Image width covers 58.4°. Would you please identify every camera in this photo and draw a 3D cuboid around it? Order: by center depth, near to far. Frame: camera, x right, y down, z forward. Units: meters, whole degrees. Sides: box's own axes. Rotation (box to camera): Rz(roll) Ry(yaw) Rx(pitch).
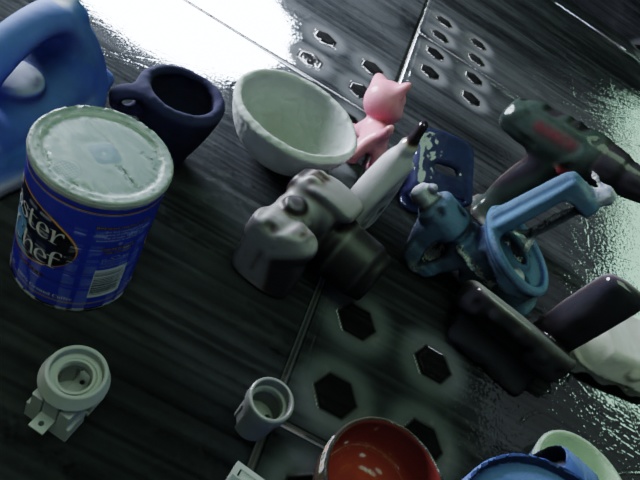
[{"bbox_3d":[0.006,0.002,0.606,0.137,0.100,0.143,40,41,5],"label":"camera"}]

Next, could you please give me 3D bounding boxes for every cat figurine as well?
[{"bbox_3d":[0.087,-0.175,0.814,0.067,0.117,0.128,22,43,-16],"label":"cat figurine"}]

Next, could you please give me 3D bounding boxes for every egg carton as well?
[{"bbox_3d":[0.386,0.145,0.757,0.150,0.069,0.107,22,43,-15],"label":"egg carton"}]

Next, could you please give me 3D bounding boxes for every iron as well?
[{"bbox_3d":[-0.278,-0.139,0.513,0.119,0.141,0.258,27,42,-10],"label":"iron"}]

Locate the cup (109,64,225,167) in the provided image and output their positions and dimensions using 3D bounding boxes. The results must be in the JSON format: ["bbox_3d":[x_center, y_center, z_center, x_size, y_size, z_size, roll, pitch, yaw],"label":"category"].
[{"bbox_3d":[-0.169,-0.124,0.608,0.118,0.095,0.091,-5,55,-37],"label":"cup"}]

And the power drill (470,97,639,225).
[{"bbox_3d":[0.325,-0.081,0.820,0.229,0.208,0.076,49,42,14],"label":"power drill"}]

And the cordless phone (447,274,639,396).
[{"bbox_3d":[0.245,0.075,0.638,0.147,0.185,0.094,37,41,1],"label":"cordless phone"}]

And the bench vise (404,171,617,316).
[{"bbox_3d":[0.213,-0.010,0.669,0.208,0.219,0.121,20,43,-17],"label":"bench vise"}]

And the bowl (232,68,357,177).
[{"bbox_3d":[-0.041,-0.134,0.721,0.168,0.074,0.167,19,44,-19],"label":"bowl"}]

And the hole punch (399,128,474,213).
[{"bbox_3d":[0.169,-0.091,0.812,0.109,0.091,0.101,13,46,-24],"label":"hole punch"}]

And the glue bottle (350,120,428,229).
[{"bbox_3d":[0.076,-0.073,0.669,0.037,0.173,0.078,47,42,13],"label":"glue bottle"}]
